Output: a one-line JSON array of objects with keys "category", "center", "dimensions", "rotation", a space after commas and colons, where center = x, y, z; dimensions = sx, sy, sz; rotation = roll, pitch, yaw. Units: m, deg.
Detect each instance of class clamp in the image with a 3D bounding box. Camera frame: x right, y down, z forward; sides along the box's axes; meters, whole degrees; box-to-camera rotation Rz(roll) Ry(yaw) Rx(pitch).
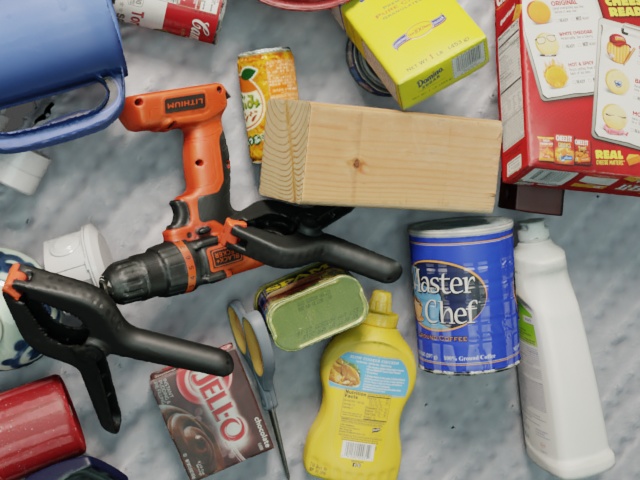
[{"category": "clamp", "center": [-0.007, 0.001, 0.989], "dimensions": [0.171, 0.120, 0.039], "rotation": [-8, 131, -33]}, {"category": "clamp", "center": [-0.190, 0.089, 0.955], "dimensions": [0.165, 0.036, 0.209], "rotation": [-24, 126, 23]}]

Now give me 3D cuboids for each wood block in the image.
[{"category": "wood block", "center": [0.058, -0.077, 0.996], "dimensions": [0.205, 0.090, 0.091], "rotation": [2, 97, -28]}]

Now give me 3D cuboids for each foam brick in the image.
[{"category": "foam brick", "center": [0.214, -0.066, 1.072], "dimensions": [0.051, 0.053, 0.078], "rotation": [3, 95, -11]}]

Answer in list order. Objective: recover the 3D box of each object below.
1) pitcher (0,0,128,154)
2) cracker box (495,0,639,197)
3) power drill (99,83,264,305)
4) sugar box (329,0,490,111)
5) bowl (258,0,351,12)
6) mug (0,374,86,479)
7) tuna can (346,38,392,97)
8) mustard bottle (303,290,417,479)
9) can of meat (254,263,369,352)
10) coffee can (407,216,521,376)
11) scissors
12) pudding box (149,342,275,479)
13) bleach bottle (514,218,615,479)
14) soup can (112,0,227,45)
[{"category": "pitcher", "center": [-0.288, -0.156, 0.900], "dimensions": [0.242, 0.149, 0.145], "rotation": [-21, 130, -9]}, {"category": "cracker box", "center": [0.255, -0.154, 1.023], "dimensions": [0.164, 0.072, 0.213], "rotation": [4, 75, -15]}, {"category": "power drill", "center": [-0.134, -0.044, 0.987], "dimensions": [0.184, 0.057, 0.187], "rotation": [-17, 100, -36]}, {"category": "sugar box", "center": [0.071, -0.209, 0.983], "dimensions": [0.093, 0.048, 0.176], "rotation": [-29, 60, -5]}, {"category": "bowl", "center": [-0.016, -0.287, 0.967], "dimensions": [0.162, 0.055, 0.162], "rotation": [2, 63, -4]}, {"category": "mug", "center": [-0.269, 0.186, 1.009], "dimensions": [0.081, 0.093, 0.117], "rotation": [-20, 130, -12]}, {"category": "tuna can", "center": [0.070, -0.183, 1.043], "dimensions": [0.086, 0.034, 0.086], "rotation": [-1, 97, -9]}, {"category": "mustard bottle", "center": [0.045, 0.145, 1.064], "dimensions": [0.096, 0.058, 0.192], "rotation": [10, 95, -6]}, {"category": "can of meat", "center": [-0.008, 0.063, 1.032], "dimensions": [0.102, 0.084, 0.057], "rotation": [-23, 101, -5]}, {"category": "coffee can", "center": [0.142, 0.052, 1.046], "dimensions": [0.102, 0.103, 0.140], "rotation": [-6, 97, -9]}, {"category": "scissors", "center": [-0.060, 0.141, 1.060], "dimensions": [0.016, 0.096, 0.202], "rotation": [-20, 130, -18]}, {"category": "pudding box", "center": [-0.107, 0.169, 1.051], "dimensions": [0.090, 0.039, 0.113], "rotation": [-22, 99, -6]}, {"category": "bleach bottle", "center": [0.233, 0.104, 1.067], "dimensions": [0.068, 0.103, 0.251], "rotation": [-12, 99, -14]}, {"category": "soup can", "center": [-0.138, -0.226, 0.987], "dimensions": [0.102, 0.068, 0.068], "rotation": [12, 94, -10]}]
